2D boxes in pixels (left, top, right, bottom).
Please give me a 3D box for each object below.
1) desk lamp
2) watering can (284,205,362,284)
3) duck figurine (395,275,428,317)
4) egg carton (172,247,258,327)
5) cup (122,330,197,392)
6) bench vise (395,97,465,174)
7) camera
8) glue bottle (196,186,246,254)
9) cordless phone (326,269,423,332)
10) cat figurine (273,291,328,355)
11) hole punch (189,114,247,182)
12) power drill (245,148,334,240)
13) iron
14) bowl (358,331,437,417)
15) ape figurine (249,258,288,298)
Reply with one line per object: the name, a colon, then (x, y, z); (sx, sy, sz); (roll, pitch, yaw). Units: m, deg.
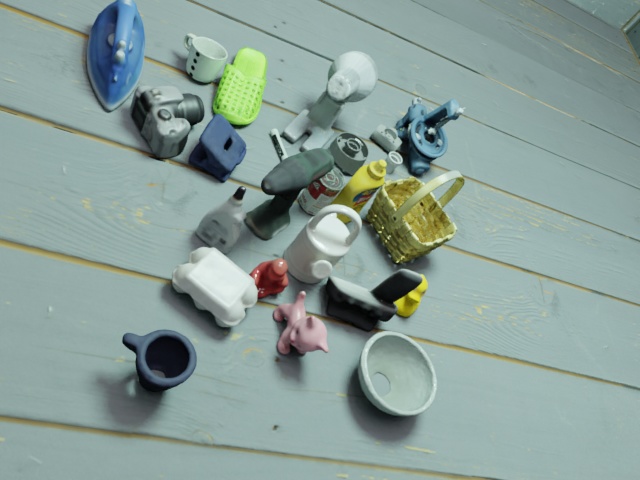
desk lamp: (0.034, -0.336, 1.377); (0.118, 0.213, 0.203); (37, 46, -3)
watering can: (0.012, 0.005, 1.127); (0.101, 0.193, 0.172); (7, 54, -28)
duck figurine: (0.201, 0.106, 1.246); (0.078, 0.086, 0.104); (27, 48, -12)
egg carton: (-0.187, 0.084, 1.031); (0.150, 0.069, 0.107); (38, 46, -2)
cup: (-0.259, 0.192, 0.889); (0.118, 0.094, 0.092); (30, 47, -9)
bench vise: (0.281, -0.313, 1.511); (0.122, 0.219, 0.207); (-9, 63, -36)
camera: (-0.302, -0.261, 1.191); (0.137, 0.100, 0.143); (-19, 69, -40)
glue bottle: (-0.171, -0.044, 1.063); (0.078, 0.173, 0.037); (38, 46, -2)
cordless phone: (0.104, 0.091, 1.127); (0.148, 0.184, 0.094); (20, 49, -18)
cat figurine: (-0.029, 0.156, 1.043); (0.067, 0.117, 0.127); (6, 55, -28)
hole punch: (-0.206, -0.197, 1.210); (0.101, 0.091, 0.109); (29, 47, -10)
power drill: (-0.070, -0.094, 1.139); (0.075, 0.208, 0.230); (44, 46, 4)
iron: (-0.418, -0.406, 1.197); (0.119, 0.141, 0.258); (9, 53, -26)
bowl: (0.135, 0.264, 1.096); (0.168, 0.074, 0.167); (17, 50, -21)
ape figurine: (-0.092, 0.067, 1.087); (0.078, 0.092, 0.076); (25, 48, -14)
